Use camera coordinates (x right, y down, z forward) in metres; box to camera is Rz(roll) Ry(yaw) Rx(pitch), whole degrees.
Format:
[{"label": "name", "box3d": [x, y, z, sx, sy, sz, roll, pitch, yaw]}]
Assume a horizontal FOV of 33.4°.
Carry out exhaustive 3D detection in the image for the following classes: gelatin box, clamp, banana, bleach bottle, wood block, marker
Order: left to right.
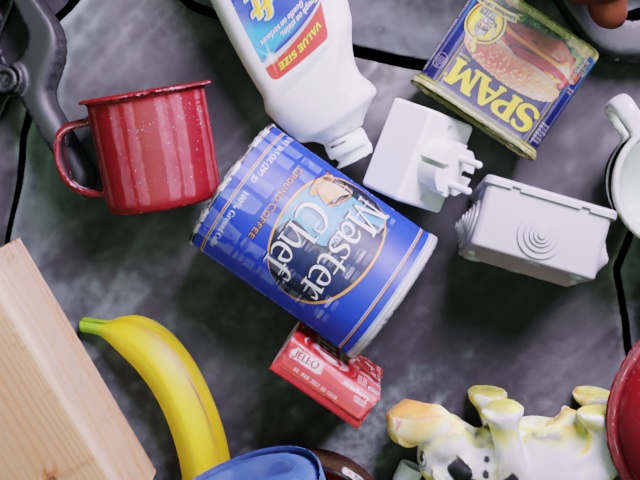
[{"label": "wood block", "box3d": [-0.213, 0.114, 0.765, 0.091, 0.090, 0.206, -27, 99, 5]}, {"label": "clamp", "box3d": [-0.213, -0.109, 0.777, 0.120, 0.039, 0.171, 9, 96, 1]}, {"label": "banana", "box3d": [-0.106, 0.132, 0.797, 0.070, 0.037, 0.198, -27, 90, 37]}, {"label": "bleach bottle", "box3d": [-0.022, -0.172, 0.743, 0.102, 0.068, 0.251, -25, 96, 6]}, {"label": "gelatin box", "box3d": [0.007, 0.090, 0.753, 0.073, 0.089, 0.030, 35, 98, 1]}, {"label": "marker", "box3d": [0.042, 0.221, 0.800, 0.020, 0.020, 0.121, 27, 98, 2]}, {"label": "clamp", "box3d": [0.251, -0.165, 0.731, 0.210, 0.036, 0.164, 29, 97, 4]}]

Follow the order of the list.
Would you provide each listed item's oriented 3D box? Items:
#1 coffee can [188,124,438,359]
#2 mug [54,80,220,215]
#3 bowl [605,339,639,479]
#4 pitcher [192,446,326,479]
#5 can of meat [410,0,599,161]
[{"label": "coffee can", "box3d": [-0.005, 0.001, 0.738, 0.140, 0.102, 0.103, 35, 98, 1]}, {"label": "mug", "box3d": [-0.127, -0.063, 0.748, 0.117, 0.093, 0.081, -10, 100, -6]}, {"label": "bowl", "box3d": [0.273, 0.122, 0.696, 0.162, 0.055, 0.162, 0, 98, -4]}, {"label": "pitcher", "box3d": [-0.023, 0.270, 0.708, 0.145, 0.149, 0.243, -25, 104, -5]}, {"label": "can of meat", "box3d": [0.128, -0.117, 0.739, 0.102, 0.057, 0.084, 34, 95, 1]}]
